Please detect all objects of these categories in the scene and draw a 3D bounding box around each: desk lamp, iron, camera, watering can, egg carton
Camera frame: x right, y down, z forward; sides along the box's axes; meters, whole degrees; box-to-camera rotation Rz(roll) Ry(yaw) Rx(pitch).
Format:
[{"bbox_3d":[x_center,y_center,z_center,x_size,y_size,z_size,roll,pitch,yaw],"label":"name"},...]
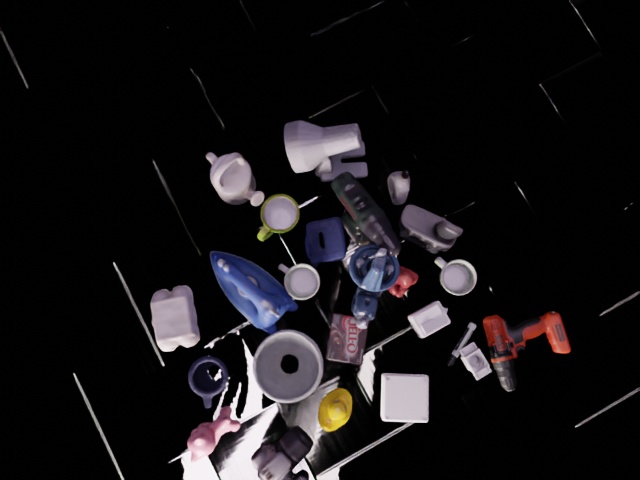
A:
[{"bbox_3d":[0.019,-0.219,1.379,0.203,0.213,0.118,-7,81,-2],"label":"desk lamp"},{"bbox_3d":[-0.177,0.107,1.359,0.258,0.141,0.119,41,82,5],"label":"iron"},{"bbox_3d":[-0.069,0.511,1.317,0.137,0.101,0.143,-44,84,-7],"label":"camera"},{"bbox_3d":[-0.205,-0.151,1.373,0.173,0.194,0.101,21,81,2],"label":"watering can"},{"bbox_3d":[-0.349,0.189,1.378,0.107,0.069,0.150,-12,81,-3],"label":"egg carton"}]

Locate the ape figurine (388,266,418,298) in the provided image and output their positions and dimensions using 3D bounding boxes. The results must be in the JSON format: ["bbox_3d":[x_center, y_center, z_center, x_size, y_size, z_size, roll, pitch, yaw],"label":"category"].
[{"bbox_3d":[0.204,0.098,1.394,0.078,0.092,0.076,-12,81,-3],"label":"ape figurine"}]

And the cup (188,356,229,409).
[{"bbox_3d":[-0.255,0.331,1.345,0.091,0.095,0.118,-1,81,-1],"label":"cup"}]

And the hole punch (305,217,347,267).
[{"bbox_3d":[0.013,0.005,1.405,0.101,0.091,0.109,-8,81,-2],"label":"hole punch"}]

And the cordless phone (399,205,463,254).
[{"bbox_3d":[0.268,-0.038,1.370,0.147,0.185,0.094,23,81,3],"label":"cordless phone"}]

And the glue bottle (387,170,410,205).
[{"bbox_3d":[0.197,-0.139,1.390,0.037,0.173,0.078,-11,81,-2],"label":"glue bottle"}]

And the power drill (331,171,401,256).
[{"bbox_3d":[0.107,-0.048,1.356,0.075,0.208,0.229,-35,83,-6],"label":"power drill"}]

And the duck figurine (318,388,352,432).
[{"bbox_3d":[0.037,0.402,1.345,0.077,0.086,0.105,32,82,4],"label":"duck figurine"}]

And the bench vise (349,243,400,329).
[{"bbox_3d":[0.132,0.099,1.327,0.121,0.220,0.207,-5,81,-2],"label":"bench vise"}]

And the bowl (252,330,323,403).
[{"bbox_3d":[-0.075,0.299,1.364,0.167,0.075,0.167,0,81,-1],"label":"bowl"}]

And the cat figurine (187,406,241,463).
[{"bbox_3d":[-0.251,0.447,1.315,0.128,0.118,0.067,-38,83,-6],"label":"cat figurine"}]
